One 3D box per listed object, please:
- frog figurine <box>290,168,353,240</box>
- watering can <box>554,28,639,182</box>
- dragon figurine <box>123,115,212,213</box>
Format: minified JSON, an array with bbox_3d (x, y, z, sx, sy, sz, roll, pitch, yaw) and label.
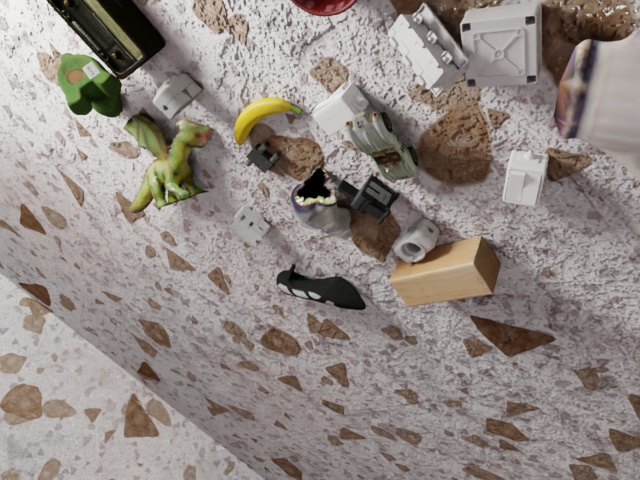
[{"bbox_3d":[0.003,-0.057,1.139,0.139,0.123,0.156,44,162,40],"label":"frog figurine"},{"bbox_3d":[0.459,-0.167,0.749,0.225,0.106,0.339,13,134,22],"label":"watering can"},{"bbox_3d":[-0.411,-0.198,1.293,0.408,0.124,0.240,-10,106,35],"label":"dragon figurine"}]
